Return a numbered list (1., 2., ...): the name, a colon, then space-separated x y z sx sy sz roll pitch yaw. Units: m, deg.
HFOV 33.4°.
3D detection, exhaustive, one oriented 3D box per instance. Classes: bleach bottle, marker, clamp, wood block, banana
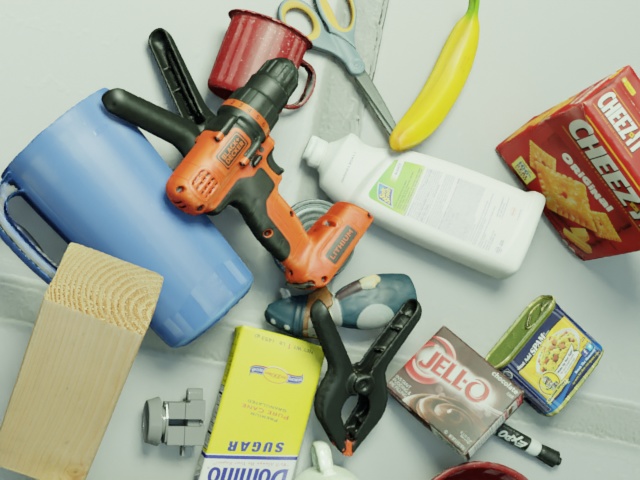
1. bleach bottle: 0.102 -0.051 1.117 0.250 0.068 0.102 25 76 -5
2. marker: 0.204 0.208 1.132 0.121 0.020 0.020 29 80 -7
3. clamp: -0.121 -0.112 1.066 0.036 0.164 0.209 -31 119 27
4. wood block: -0.221 0.118 0.967 0.090 0.090 0.206 21 122 -9
5. banana: 0.124 -0.165 1.127 0.037 0.069 0.197 16 71 32
6. clamp: 0.027 0.131 1.057 0.120 0.039 0.171 12 101 -23

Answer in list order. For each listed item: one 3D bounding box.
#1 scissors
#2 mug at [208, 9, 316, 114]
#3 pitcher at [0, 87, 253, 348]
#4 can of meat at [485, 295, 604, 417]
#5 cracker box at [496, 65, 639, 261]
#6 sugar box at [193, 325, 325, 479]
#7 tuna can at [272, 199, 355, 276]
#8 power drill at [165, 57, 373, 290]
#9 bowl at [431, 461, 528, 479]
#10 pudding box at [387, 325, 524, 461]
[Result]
1. scissors: 0.017 -0.186 1.129 0.096 0.016 0.202 -14 83 -14
2. mug: -0.055 -0.174 1.090 0.117 0.093 0.081 24 85 -35
3. pitcher: -0.186 -0.010 1.024 0.149 0.145 0.243 -39 96 16
4. can of meat: 0.238 0.123 1.128 0.084 0.057 0.102 43 79 -7
5. cracker box: 0.284 -0.067 1.074 0.072 0.214 0.164 -38 93 -13
6. sugar box: -0.061 0.181 1.071 0.093 0.048 0.176 16 80 -11
7. tuna can: -0.007 0.001 1.102 0.086 0.034 0.086 2 82 -13
8. power drill: -0.035 -0.058 1.028 0.187 0.057 0.184 45 69 -22
9. bowl: 0.156 0.306 1.095 0.162 0.055 0.162 1 85 -11
10. pudding box: 0.138 0.156 1.092 0.090 0.039 0.114 -45 65 -11
